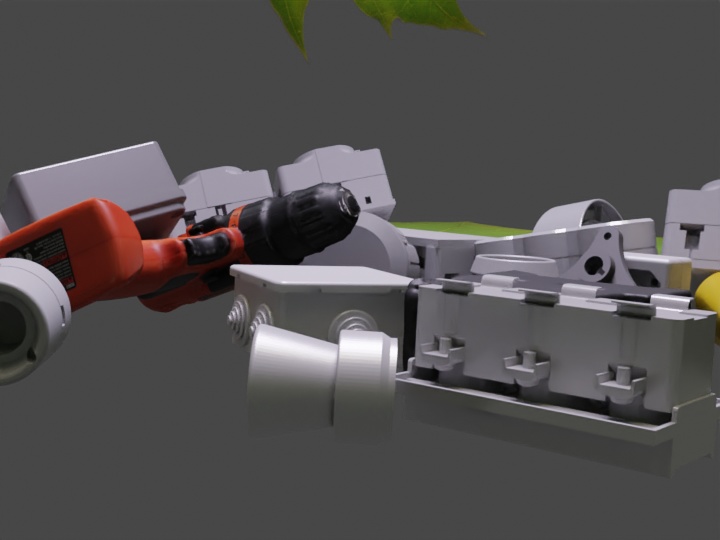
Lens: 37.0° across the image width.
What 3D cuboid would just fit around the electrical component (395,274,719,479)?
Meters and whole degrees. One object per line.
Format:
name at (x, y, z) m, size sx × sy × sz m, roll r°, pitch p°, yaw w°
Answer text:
electrical component at (0.081, 0.039, 0.445) m, size 0.121 × 0.063 × 0.079 m, roll 7°, pitch 7°, yaw 38°

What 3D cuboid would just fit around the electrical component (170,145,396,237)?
electrical component at (-0.074, -0.049, 0.926) m, size 0.186 × 0.060 × 0.105 m, roll -12°, pitch -15°, yaw -11°

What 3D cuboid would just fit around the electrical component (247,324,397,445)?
electrical component at (-0.014, 0.045, 0.421) m, size 0.055 × 0.045 × 0.045 m, roll 4°, pitch 5°, yaw 1°

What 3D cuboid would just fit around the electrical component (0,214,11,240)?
electrical component at (-0.248, -0.016, 0.666) m, size 0.056 × 0.050 × 0.089 m, roll -28°, pitch -10°, yaw -21°

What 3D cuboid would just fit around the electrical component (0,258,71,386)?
electrical component at (-0.168, 0.025, 0.506) m, size 0.055 × 0.055 × 0.047 m, roll 3°, pitch 9°, yaw -7°

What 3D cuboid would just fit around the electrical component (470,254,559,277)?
electrical component at (0.100, 0.020, 0.701) m, size 0.058 × 0.057 × 0.078 m, roll 4°, pitch 5°, yaw 14°

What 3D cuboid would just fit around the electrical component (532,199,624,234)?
electrical component at (0.176, -0.004, 0.822) m, size 0.099 × 0.099 × 0.064 m, roll -2°, pitch 1°, yaw -43°

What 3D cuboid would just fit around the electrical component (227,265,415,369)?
electrical component at (-0.020, 0.026, 0.608) m, size 0.100 × 0.048 × 0.100 m, roll 1°, pitch 6°, yaw -24°

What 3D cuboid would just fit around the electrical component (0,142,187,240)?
electrical component at (-0.191, -0.032, 0.749) m, size 0.109 × 0.056 × 0.109 m, roll -19°, pitch -14°, yaw -33°

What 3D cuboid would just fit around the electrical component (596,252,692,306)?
electrical component at (0.181, 0.023, 0.668) m, size 0.047 × 0.065 × 0.077 m, roll 7°, pitch 6°, yaw 36°

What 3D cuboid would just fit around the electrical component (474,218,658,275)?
electrical component at (0.143, 0.009, 0.746) m, size 0.138 × 0.073 × 0.052 m, roll -7°, pitch -1°, yaw 45°

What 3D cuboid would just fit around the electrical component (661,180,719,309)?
electrical component at (0.262, -0.004, 0.739) m, size 0.089 × 0.061 × 0.150 m, roll 5°, pitch -18°, yaw 22°

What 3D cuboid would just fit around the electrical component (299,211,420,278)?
electrical component at (0.000, 0.000, 0.751) m, size 0.080 × 0.080 × 0.051 m, roll 5°, pitch 0°, yaw 19°

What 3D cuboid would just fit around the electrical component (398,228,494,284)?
electrical component at (0.036, 0.001, 0.853) m, size 0.089 × 0.061 × 0.150 m, roll -1°, pitch 7°, yaw -42°
